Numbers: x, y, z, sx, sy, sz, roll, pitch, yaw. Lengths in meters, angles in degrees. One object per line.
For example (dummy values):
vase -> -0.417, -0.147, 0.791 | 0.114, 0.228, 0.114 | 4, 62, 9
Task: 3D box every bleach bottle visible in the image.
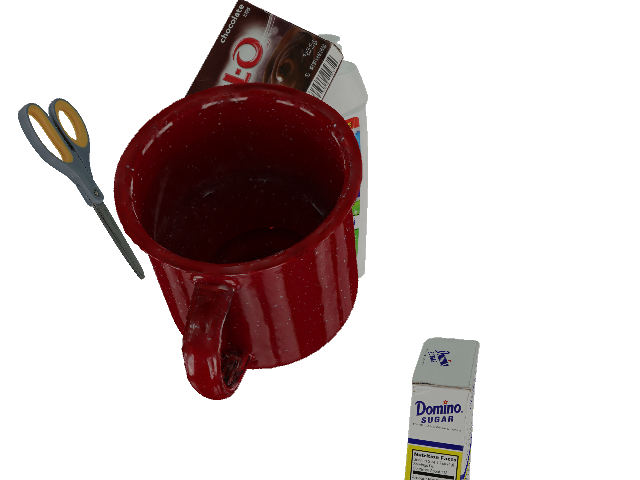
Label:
bleach bottle -> -0.003, -0.077, 1.057 | 0.102, 0.251, 0.068 | -10, 28, -19

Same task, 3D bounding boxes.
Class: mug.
mug -> -0.029, 0.008, 0.419 | 0.093, 0.117, 0.081 | 4, -36, 10

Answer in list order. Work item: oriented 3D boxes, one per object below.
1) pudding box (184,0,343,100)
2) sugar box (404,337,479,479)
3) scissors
pudding box -> -0.047, -0.113, 0.806 | 0.090, 0.113, 0.039 | 30, 0, 22
sugar box -> 0.081, 0.165, 0.745 | 0.048, 0.176, 0.093 | 3, 15, 11
scissors -> -0.226, -0.061, 1.065 | 0.016, 0.201, 0.096 | -25, 27, 23
